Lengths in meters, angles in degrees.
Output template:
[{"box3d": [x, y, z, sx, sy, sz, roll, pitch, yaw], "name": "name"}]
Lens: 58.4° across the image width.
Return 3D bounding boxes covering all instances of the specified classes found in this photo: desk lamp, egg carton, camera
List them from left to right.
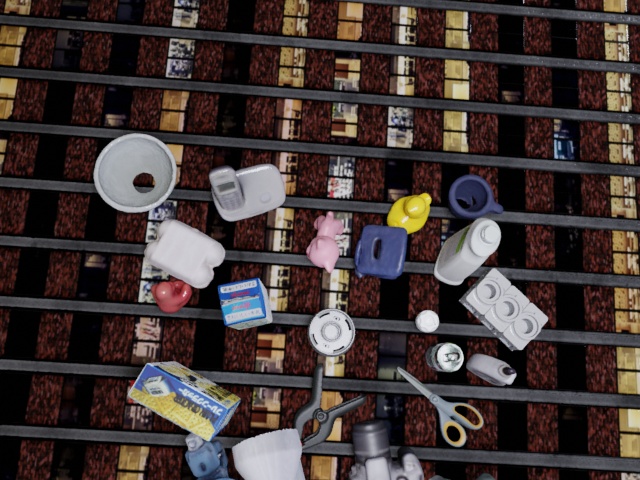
[{"box3d": [-0.273, 0.026, 1.165, 0.150, 0.069, 0.107, 26, 79, 3], "name": "egg carton"}, {"box3d": [-0.075, 0.436, 1.021, 0.118, 0.213, 0.203, -15, 80, -5], "name": "desk lamp"}, {"box3d": [0.119, 0.416, 1.091, 0.143, 0.101, 0.137, -8, 79, -4], "name": "camera"}]

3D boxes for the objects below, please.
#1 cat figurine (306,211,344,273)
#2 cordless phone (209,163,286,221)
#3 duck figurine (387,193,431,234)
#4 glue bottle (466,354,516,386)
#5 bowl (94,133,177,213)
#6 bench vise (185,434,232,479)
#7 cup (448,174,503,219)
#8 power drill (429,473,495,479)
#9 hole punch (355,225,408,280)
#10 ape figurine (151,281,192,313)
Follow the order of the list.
[{"box3d": [0.011, 0.004, 1.157, 0.067, 0.117, 0.128, 12, 79, 0], "name": "cat figurine"}, {"box3d": [-0.146, -0.110, 1.138, 0.147, 0.185, 0.094, -20, 80, -6], "name": "cordless phone"}, {"box3d": [0.189, -0.059, 1.193, 0.104, 0.086, 0.077, -38, 83, -9], "name": "duck figurine"}, {"box3d": [0.339, 0.250, 1.096, 0.078, 0.173, 0.037, 32, 80, 4], "name": "glue bottle"}, {"box3d": [-0.374, -0.131, 1.188, 0.167, 0.074, 0.167, 0, 79, -2], "name": "bowl"}, {"box3d": [-0.200, 0.455, 1.009, 0.121, 0.219, 0.207, -42, 83, -9], "name": "bench vise"}, {"box3d": [0.317, -0.076, 1.197, 0.117, 0.095, 0.092, 23, 79, 2], "name": "cup"}, {"box3d": [0.217, 0.500, 1.024, 0.230, 0.208, 0.075, -36, 82, -8], "name": "power drill"}, {"box3d": [0.123, 0.026, 1.171, 0.101, 0.091, 0.109, 9, 79, 0], "name": "hole punch"}, {"box3d": [-0.300, 0.106, 1.137, 0.078, 0.092, 0.076, 20, 79, 2], "name": "ape figurine"}]
